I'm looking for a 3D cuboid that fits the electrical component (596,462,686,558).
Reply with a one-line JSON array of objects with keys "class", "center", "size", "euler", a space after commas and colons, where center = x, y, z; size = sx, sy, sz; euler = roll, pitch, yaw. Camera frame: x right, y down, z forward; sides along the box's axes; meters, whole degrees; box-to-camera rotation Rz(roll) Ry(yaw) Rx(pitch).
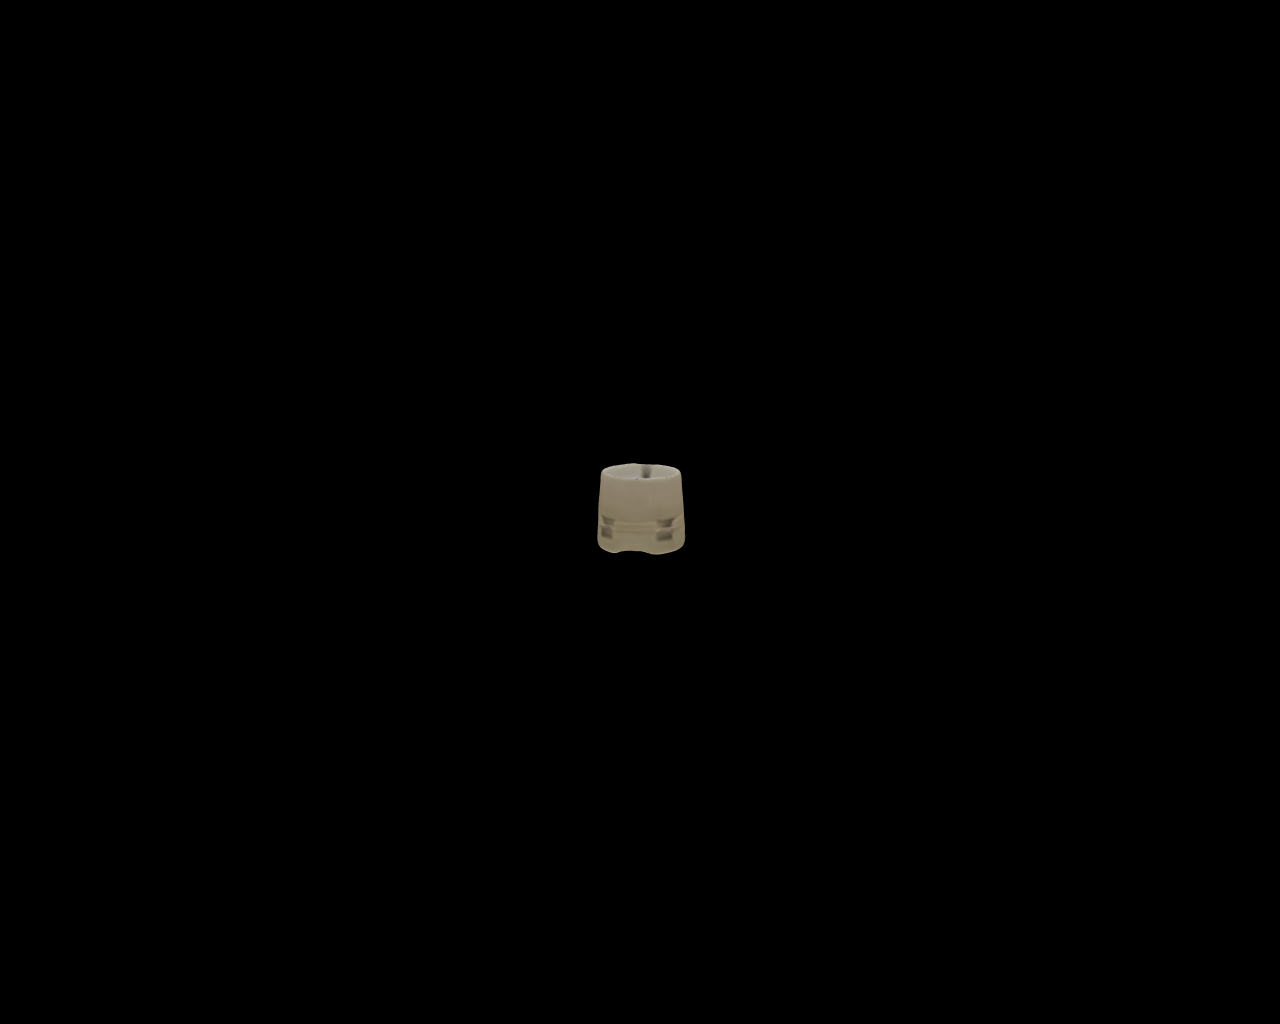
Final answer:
[{"class": "electrical component", "center": [0.001, -0.003, 0.650], "size": [0.055, 0.047, 0.055], "euler": [0, 14, 0]}]
